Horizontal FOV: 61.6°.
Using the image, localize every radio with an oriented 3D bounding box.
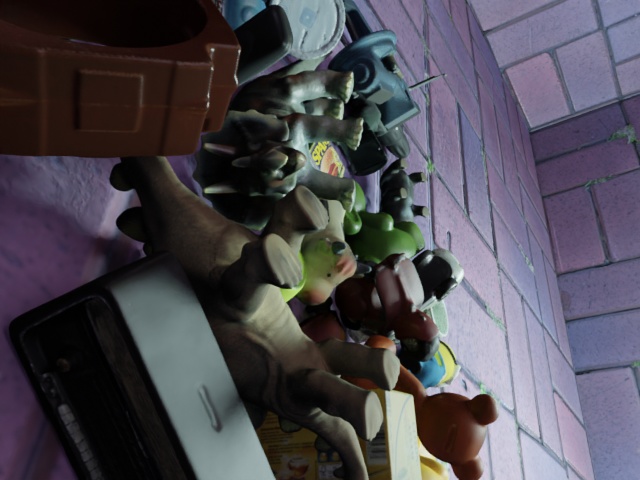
[{"bbox_3d":[-0.127,0.134,0.399,0.073,0.131,0.229,-31,102,-59],"label":"radio"}]

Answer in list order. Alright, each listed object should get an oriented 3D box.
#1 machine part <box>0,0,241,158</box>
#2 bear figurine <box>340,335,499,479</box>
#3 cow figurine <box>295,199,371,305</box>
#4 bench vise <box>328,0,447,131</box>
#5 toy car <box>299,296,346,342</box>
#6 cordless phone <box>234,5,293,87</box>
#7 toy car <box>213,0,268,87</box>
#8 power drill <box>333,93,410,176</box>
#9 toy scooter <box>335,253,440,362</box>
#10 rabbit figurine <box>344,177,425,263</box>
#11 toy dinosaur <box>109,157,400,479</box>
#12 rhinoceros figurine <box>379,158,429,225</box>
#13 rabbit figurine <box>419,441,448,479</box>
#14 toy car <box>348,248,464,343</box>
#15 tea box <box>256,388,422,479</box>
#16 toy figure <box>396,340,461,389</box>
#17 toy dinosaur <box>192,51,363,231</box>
[{"bbox_3d":[-0.176,-0.148,0.400,0.201,0.087,0.202,-6,49,-31],"label":"machine part"},{"bbox_3d":[0.123,0.206,0.679,0.132,0.196,0.120,-7,106,-66],"label":"bear figurine"},{"bbox_3d":[-0.001,-0.002,0.685,0.085,0.127,0.195,44,38,-35],"label":"cow figurine"},{"bbox_3d":[0.082,-0.307,0.890,0.223,0.129,0.240,-18,81,-54],"label":"bench vise"},{"bbox_3d":[-0.014,0.126,0.661,0.089,0.053,0.202,66,18,4],"label":"toy car"},{"bbox_3d":[-0.116,-0.215,0.550,0.088,0.184,0.146,-12,86,-55],"label":"cordless phone"},{"bbox_3d":[-0.126,-0.269,0.661,0.103,0.109,0.161,12,74,-27],"label":"toy car"},{"bbox_3d":[0.102,-0.206,1.010,0.231,0.086,0.207,55,38,-25],"label":"power drill"},{"bbox_3d":[0.078,0.066,0.691,0.075,0.184,0.135,-26,118,-27],"label":"toy scooter"},{"bbox_3d":[0.051,-0.015,0.825,0.159,0.121,0.170,-20,74,-54],"label":"rabbit figurine"},{"bbox_3d":[-0.082,0.041,0.454,0.471,0.199,0.105,63,30,-4],"label":"toy dinosaur"},{"bbox_3d":[0.128,-0.053,0.945,0.073,0.112,0.190,30,55,-29],"label":"rhinoceros figurine"},{"bbox_3d":[0.121,0.328,0.758,0.162,0.122,0.173,61,16,-1],"label":"rabbit figurine"},{"bbox_3d":[0.128,0.087,0.812,0.073,0.202,0.056,51,-10,17],"label":"toy car"},{"bbox_3d":[0.011,0.212,0.550,0.068,0.170,0.098,29,53,-49],"label":"tea box"},{"bbox_3d":[0.184,0.210,0.926,0.180,0.082,0.089,21,60,-51],"label":"toy figure"},{"bbox_3d":[-0.053,-0.146,0.674,0.405,0.192,0.131,-98,-166,-51],"label":"toy dinosaur"}]
